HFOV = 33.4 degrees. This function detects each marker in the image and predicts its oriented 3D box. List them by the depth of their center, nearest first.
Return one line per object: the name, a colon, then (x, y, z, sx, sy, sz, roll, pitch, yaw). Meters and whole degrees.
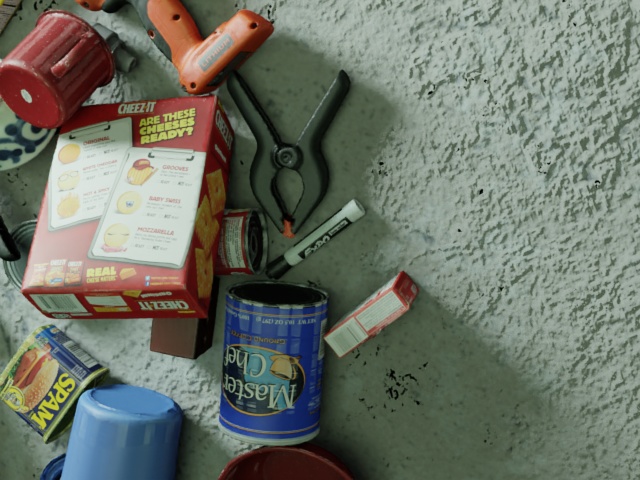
marker: (-0.007, 0.001, 1.070, 0.121, 0.020, 0.020, -37, 89, 17)

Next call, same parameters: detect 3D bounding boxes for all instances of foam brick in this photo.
foam brick: (-0.139, 0.077, 1.098, 0.051, 0.053, 0.078, 10, 102, 12)

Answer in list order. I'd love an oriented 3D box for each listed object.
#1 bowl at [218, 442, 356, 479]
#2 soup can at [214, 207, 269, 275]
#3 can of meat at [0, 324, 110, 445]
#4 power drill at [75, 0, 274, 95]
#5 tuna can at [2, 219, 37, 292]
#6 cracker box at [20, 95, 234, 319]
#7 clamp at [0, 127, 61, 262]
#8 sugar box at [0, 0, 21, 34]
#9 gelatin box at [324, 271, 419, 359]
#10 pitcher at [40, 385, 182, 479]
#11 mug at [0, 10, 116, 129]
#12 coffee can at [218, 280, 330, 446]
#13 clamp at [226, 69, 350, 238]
bowl: (-0.022, 0.259, 1.085, 0.162, 0.055, 0.162, 7, 119, 12)
soup can: (-0.110, 0.003, 1.070, 0.102, 0.068, 0.068, -2, 99, 15)
can of meat: (-0.290, 0.153, 1.147, 0.084, 0.057, 0.102, 40, 106, 8)
power drill: (-0.133, -0.250, 1.041, 0.185, 0.057, 0.187, -43, 85, 19)
tuna can: (-0.292, 0.019, 1.136, 0.086, 0.033, 0.086, 2, 100, 14)
cracker box: (-0.178, -0.030, 1.025, 0.164, 0.072, 0.213, -2, 59, 14)
clamp: (-0.372, -0.074, 1.124, 0.210, 0.036, 0.164, 13, 82, 14)
sugar box: (-0.367, -0.250, 1.103, 0.093, 0.048, 0.176, 38, 107, 5)
gelatin box: (0.052, 0.073, 1.039, 0.089, 0.073, 0.030, -37, 90, 16)
pitcher: (-0.225, 0.278, 1.120, 0.149, 0.145, 0.243, 9, 98, -14)
mug: (-0.251, -0.164, 1.025, 0.117, 0.081, 0.093, -18, 121, 46)
coffee can: (-0.046, 0.119, 1.056, 0.103, 0.102, 0.140, 7, 101, 13)
clamp: (-0.040, -0.090, 1.052, 0.120, 0.039, 0.171, 11, 102, 12)
